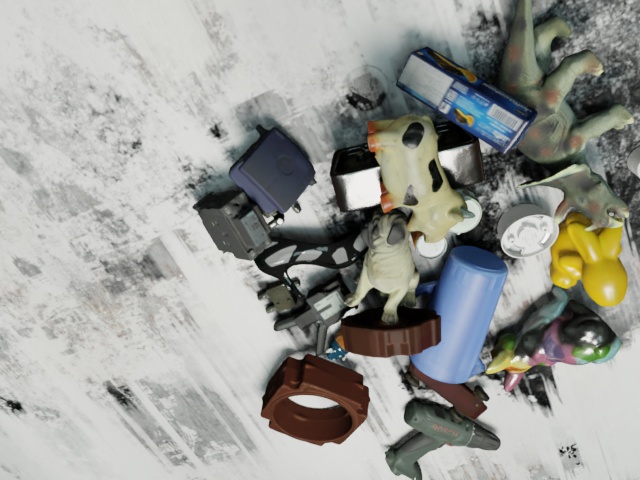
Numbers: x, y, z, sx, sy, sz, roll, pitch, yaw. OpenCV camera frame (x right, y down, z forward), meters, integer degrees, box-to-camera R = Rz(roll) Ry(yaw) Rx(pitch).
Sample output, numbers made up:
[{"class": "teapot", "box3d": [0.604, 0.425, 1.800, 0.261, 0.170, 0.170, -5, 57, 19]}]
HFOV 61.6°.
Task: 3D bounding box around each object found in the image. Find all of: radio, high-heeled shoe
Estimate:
[{"class": "radio", "box3d": [0.135, -0.121, 0.866, 0.230, 0.131, 0.073, -11, 117, 9]}, {"class": "high-heeled shoe", "box3d": [-0.002, -0.003, 0.990, 0.249, 0.086, 0.145, -35, 83, 2]}]

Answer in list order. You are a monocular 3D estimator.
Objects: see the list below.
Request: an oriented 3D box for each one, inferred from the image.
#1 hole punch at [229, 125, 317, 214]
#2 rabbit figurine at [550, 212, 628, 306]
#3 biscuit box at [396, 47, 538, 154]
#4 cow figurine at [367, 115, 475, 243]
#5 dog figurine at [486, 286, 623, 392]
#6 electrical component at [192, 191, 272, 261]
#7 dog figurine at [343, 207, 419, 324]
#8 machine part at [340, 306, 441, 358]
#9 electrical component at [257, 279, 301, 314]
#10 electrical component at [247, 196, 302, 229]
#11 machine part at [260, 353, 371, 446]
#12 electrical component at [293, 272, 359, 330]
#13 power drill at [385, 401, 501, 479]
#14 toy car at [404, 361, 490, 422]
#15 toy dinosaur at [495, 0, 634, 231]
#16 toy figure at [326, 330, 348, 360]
[{"class": "hole punch", "box3d": [-0.073, -0.113, 0.886, 0.142, 0.092, 0.116, 44, 82, -15]}, {"class": "rabbit figurine", "box3d": [0.475, 0.033, 0.917, 0.122, 0.173, 0.162, -5, 123, 9]}, {"class": "biscuit box", "box3d": [0.217, -0.210, 0.799, 0.203, 0.063, 0.059, 37, 130, 14]}, {"class": "cow figurine", "box3d": [0.146, -0.084, 0.766, 0.127, 0.085, 0.194, -10, 117, 15]}, {"class": "dog figurine", "box3d": [0.426, 0.211, 1.021, 0.219, 0.192, 0.108, -46, 116, 7]}, {"class": "electrical component", "box3d": [-0.147, -0.026, 0.934, 0.134, 0.058, 0.114, 4, 132, 50]}, {"class": "dog figurine", "box3d": [0.126, 0.019, 0.907, 0.121, 0.172, 0.190, 17, 118, 11]}, {"class": "machine part", "box3d": [0.125, 0.161, 0.951, 0.179, 0.179, 0.056, -5, 93, 5]}, {"class": "electrical component", "box3d": [-0.075, 0.111, 1.067, 0.094, 0.021, 0.063, -23, 116, 13]}, {"class": "electrical component", "box3d": [-0.092, -0.067, 0.954, 0.078, 0.045, 0.102, -31, 114, 19]}, {"class": "machine part", "box3d": [-0.011, 0.345, 1.140, 0.201, 0.087, 0.201, 23, 128, -12]}, {"class": "electrical component", "box3d": [0.008, 0.125, 1.021, 0.119, 0.048, 0.074, -37, 99, 15]}, {"class": "power drill", "box3d": [0.264, 0.471, 1.223, 0.232, 0.086, 0.207, 31, 120, -13]}, {"class": "toy car", "box3d": [0.273, 0.310, 1.147, 0.202, 0.053, 0.089, 38, 104, -13]}, {"class": "toy dinosaur", "box3d": [0.345, -0.196, 0.831, 0.192, 0.131, 0.404, -37, 106, 19]}, {"class": "toy figure", "box3d": [0.076, 0.197, 1.090, 0.154, 0.058, 0.064, -32, 108, 23]}]
